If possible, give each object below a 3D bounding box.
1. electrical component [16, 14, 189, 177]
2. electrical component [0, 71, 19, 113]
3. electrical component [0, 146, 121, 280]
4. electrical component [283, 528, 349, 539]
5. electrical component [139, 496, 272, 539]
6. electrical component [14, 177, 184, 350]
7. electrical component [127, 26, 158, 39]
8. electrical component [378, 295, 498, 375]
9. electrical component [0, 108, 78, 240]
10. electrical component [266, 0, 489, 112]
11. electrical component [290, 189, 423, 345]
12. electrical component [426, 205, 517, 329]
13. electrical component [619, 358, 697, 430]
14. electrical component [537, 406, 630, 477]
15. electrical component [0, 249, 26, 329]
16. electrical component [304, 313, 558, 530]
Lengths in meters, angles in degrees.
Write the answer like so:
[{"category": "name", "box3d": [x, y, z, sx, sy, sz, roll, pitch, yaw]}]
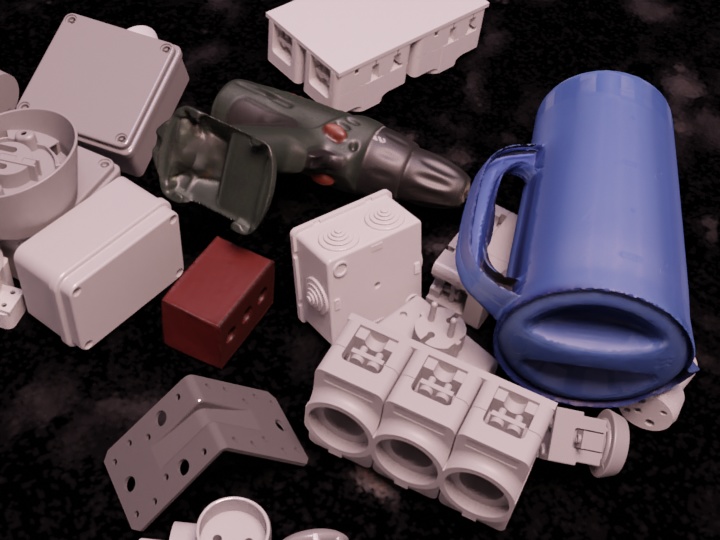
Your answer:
[{"category": "electrical component", "box3d": [-0.217, -0.149, 0.914, 0.109, 0.056, 0.108, 19, 72, 9]}, {"category": "electrical component", "box3d": [-0.332, -0.116, 0.895, 0.074, 0.052, 0.138, 26, 51, 15]}, {"category": "electrical component", "box3d": [-0.261, -0.053, 0.846, 0.109, 0.056, 0.108, 23, 51, 13]}, {"category": "electrical component", "box3d": [-0.027, 0.195, 0.669, 0.048, 0.048, 0.062, -5, 59, -11]}, {"category": "electrical component", "box3d": [-0.095, 0.174, 0.656, 0.079, 0.077, 0.043, 6, 49, -1]}, {"category": "electrical component", "box3d": [-0.190, -0.005, 0.799, 0.057, 0.078, 0.113, 31, 53, 23]}, {"category": "electrical component", "box3d": [-0.192, -0.185, 0.979, 0.044, 0.044, 0.065, -23, 61, -24]}, {"category": "electrical component", "box3d": [0.056, 0.053, 0.779, 0.047, 0.075, 0.083, -34, 61, -30]}, {"category": "electrical component", "box3d": [-0.253, -0.072, 0.781, 0.099, 0.064, 0.099, 3, 49, -4]}, {"category": "electrical component", "box3d": [0.016, -0.225, 1.023, 0.186, 0.060, 0.105, -31, 59, -28]}, {"category": "electrical component", "box3d": [0.000, 0.000, 0.805, 0.100, 0.099, 0.048, -25, 44, -25]}, {"category": "electrical component", "box3d": [0.100, -0.003, 0.849, 0.056, 0.050, 0.089, 28, 52, 17]}, {"category": "electrical component", "box3d": [0.219, 0.084, 0.792, 0.045, 0.045, 0.055, 25, 52, 15]}, {"category": "electrical component", "box3d": [0.154, 0.118, 0.750, 0.055, 0.066, 0.048, 12, 84, -7]}, {"category": "electrical component", "box3d": [-0.289, 0.007, 0.791, 0.078, 0.057, 0.058, 16, 50, 8]}, {"category": "electrical component", "box3d": [0.044, 0.106, 0.723, 0.150, 0.089, 0.061, 23, 51, 13]}]
